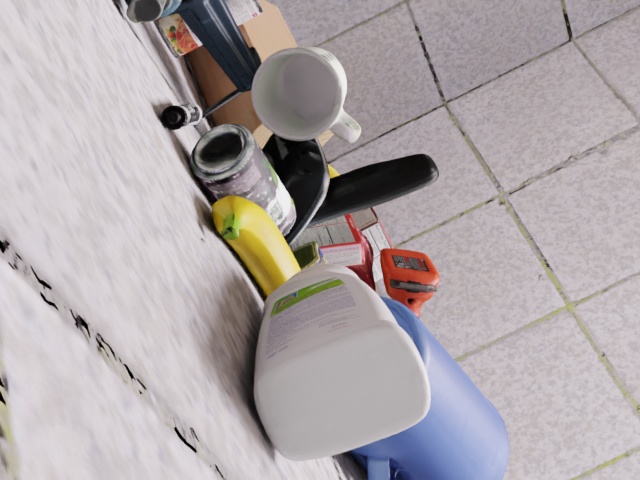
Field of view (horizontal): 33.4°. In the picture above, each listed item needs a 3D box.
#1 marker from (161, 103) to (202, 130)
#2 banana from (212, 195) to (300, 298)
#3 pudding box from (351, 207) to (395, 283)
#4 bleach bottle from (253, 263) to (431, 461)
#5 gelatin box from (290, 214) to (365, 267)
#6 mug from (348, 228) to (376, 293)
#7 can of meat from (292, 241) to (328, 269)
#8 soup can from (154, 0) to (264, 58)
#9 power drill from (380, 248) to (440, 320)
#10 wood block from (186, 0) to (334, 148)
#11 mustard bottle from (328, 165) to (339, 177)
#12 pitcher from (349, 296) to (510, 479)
[{"bbox_3d":[-0.110,-0.100,0.857,0.020,0.020,0.121,63,3,-7],"label":"marker"},{"bbox_3d":[-0.045,0.019,0.844,0.197,0.037,0.069,57,26,-53],"label":"banana"},{"bbox_3d":[0.026,0.020,1.188,0.090,0.113,0.039,61,0,-45],"label":"pudding box"},{"bbox_3d":[0.009,0.061,0.722,0.251,0.102,0.068,-95,163,-77],"label":"bleach bottle"},{"bbox_3d":[-0.007,0.001,1.053,0.073,0.089,0.030,-111,-165,-58],"label":"gelatin box"},{"bbox_3d":[0.004,0.033,1.104,0.117,0.093,0.081,30,20,-17],"label":"mug"},{"bbox_3d":[-0.005,0.054,0.969,0.084,0.057,0.102,61,3,-10],"label":"can of meat"},{"bbox_3d":[-0.118,-0.240,1.095,0.068,0.102,0.068,62,4,-8],"label":"soup can"},{"bbox_3d":[0.079,0.107,1.121,0.184,0.057,0.188,-106,-158,-77],"label":"power drill"},{"bbox_3d":[-0.073,-0.177,1.180,0.090,0.090,0.206,17,39,-44],"label":"wood block"},{"bbox_3d":[-0.006,-0.037,1.385,0.096,0.058,0.192,56,-13,5],"label":"mustard bottle"},{"bbox_3d":[0.070,0.153,0.901,0.149,0.145,0.242,51,-1,36],"label":"pitcher"}]
